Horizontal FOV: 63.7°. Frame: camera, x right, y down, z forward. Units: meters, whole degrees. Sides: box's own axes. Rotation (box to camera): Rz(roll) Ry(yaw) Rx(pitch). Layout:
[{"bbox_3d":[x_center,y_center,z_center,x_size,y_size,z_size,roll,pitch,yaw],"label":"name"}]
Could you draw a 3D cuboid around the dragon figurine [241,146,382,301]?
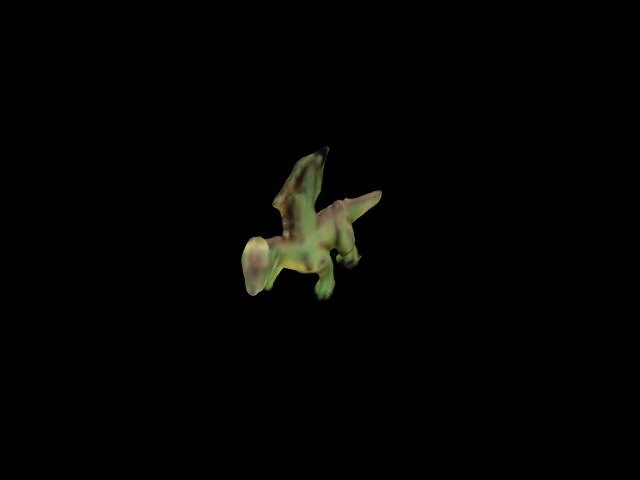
[{"bbox_3d":[0.003,-0.043,0.850,0.123,0.237,0.418,24,51,21],"label":"dragon figurine"}]
